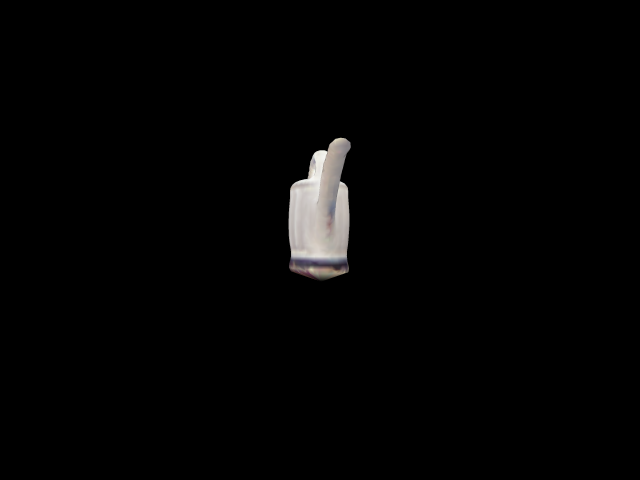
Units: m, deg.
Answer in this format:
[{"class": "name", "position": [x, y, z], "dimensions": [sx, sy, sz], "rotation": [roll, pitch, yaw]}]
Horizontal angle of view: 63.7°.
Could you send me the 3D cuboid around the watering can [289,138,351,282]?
[{"class": "watering can", "position": [0.003, -0.043, 0.850], "dimensions": [0.104, 0.225, 0.347], "rotation": [0, -2, -7]}]
